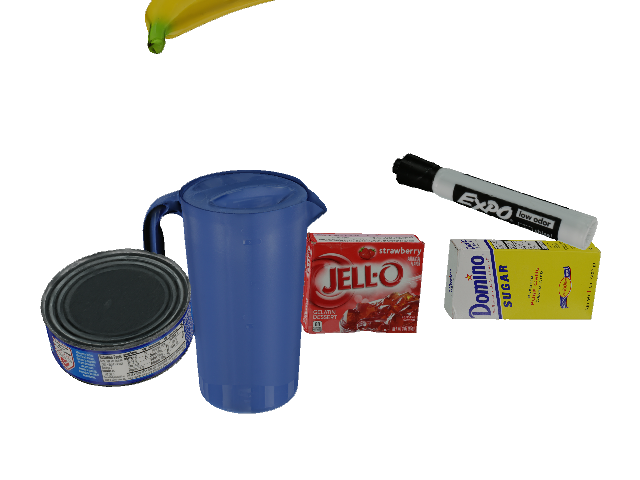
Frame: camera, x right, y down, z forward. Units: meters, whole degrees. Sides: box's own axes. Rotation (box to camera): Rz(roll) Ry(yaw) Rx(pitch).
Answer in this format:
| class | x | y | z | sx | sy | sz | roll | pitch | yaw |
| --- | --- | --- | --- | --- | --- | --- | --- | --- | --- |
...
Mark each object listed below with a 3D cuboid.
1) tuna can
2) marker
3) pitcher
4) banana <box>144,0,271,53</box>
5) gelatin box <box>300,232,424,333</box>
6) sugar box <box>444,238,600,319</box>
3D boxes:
| class | x | y | z | sx | sy | sz | roll | pitch | yaw |
| --- | --- | --- | --- | --- | --- | --- | --- | --- | --- |
| tuna can | -0.117 | 0.044 | 0.622 | 0.086 | 0.034 | 0.086 | -1 | 39 | 1 |
| marker | 0.094 | -0.024 | 0.598 | 0.121 | 0.020 | 0.020 | 22 | 10 | 26 |
| pitcher | -0.088 | 0.054 | 1.124 | 0.149 | 0.243 | 0.144 | 21 | 30 | 40 |
| banana | -0.043 | -0.171 | 0.729 | 0.197 | 0.070 | 0.037 | -25 | -33 | -23 |
| gelatin box | 0.032 | 0.033 | 0.816 | 0.089 | 0.073 | 0.030 | 1 | 15 | -11 |
| sugar box | 0.242 | 0.047 | 1.287 | 0.176 | 0.093 | 0.048 | -1 | 20 | -8 |
